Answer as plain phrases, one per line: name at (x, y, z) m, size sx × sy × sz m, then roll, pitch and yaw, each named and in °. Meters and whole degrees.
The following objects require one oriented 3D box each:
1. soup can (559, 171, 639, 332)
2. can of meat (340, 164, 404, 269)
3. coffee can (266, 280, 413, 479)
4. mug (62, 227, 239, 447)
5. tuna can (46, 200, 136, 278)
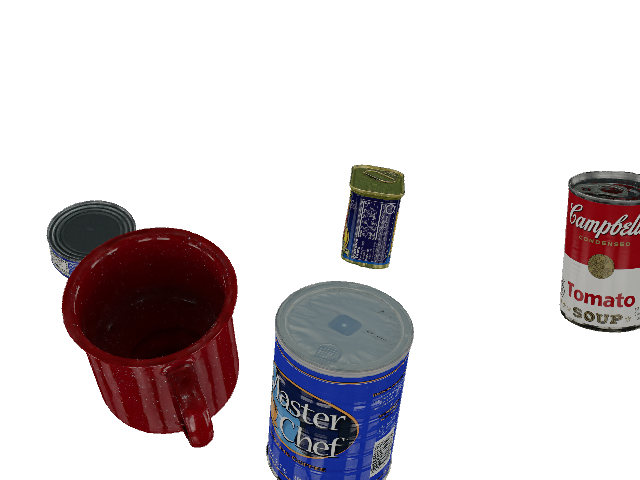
soup can at (0.211, 0.007, 0.779) m, size 0.068 × 0.102 × 0.068 m, roll 0°, pitch 21°, yaw 0°
can of meat at (0.054, -0.026, 1.131) m, size 0.057 × 0.084 × 0.102 m, roll 9°, pitch 19°, yaw 1°
coffee can at (0.012, 0.117, 0.824) m, size 0.103 × 0.140 × 0.103 m, roll 3°, pitch 36°, yaw -3°
mug at (-0.083, 0.062, 0.585) m, size 0.093 × 0.117 × 0.081 m, roll -22°, pitch -38°, yaw -15°
tuna can at (-0.223, 0.002, 1.048) m, size 0.086 × 0.034 × 0.086 m, roll 2°, pitch 44°, yaw -2°
